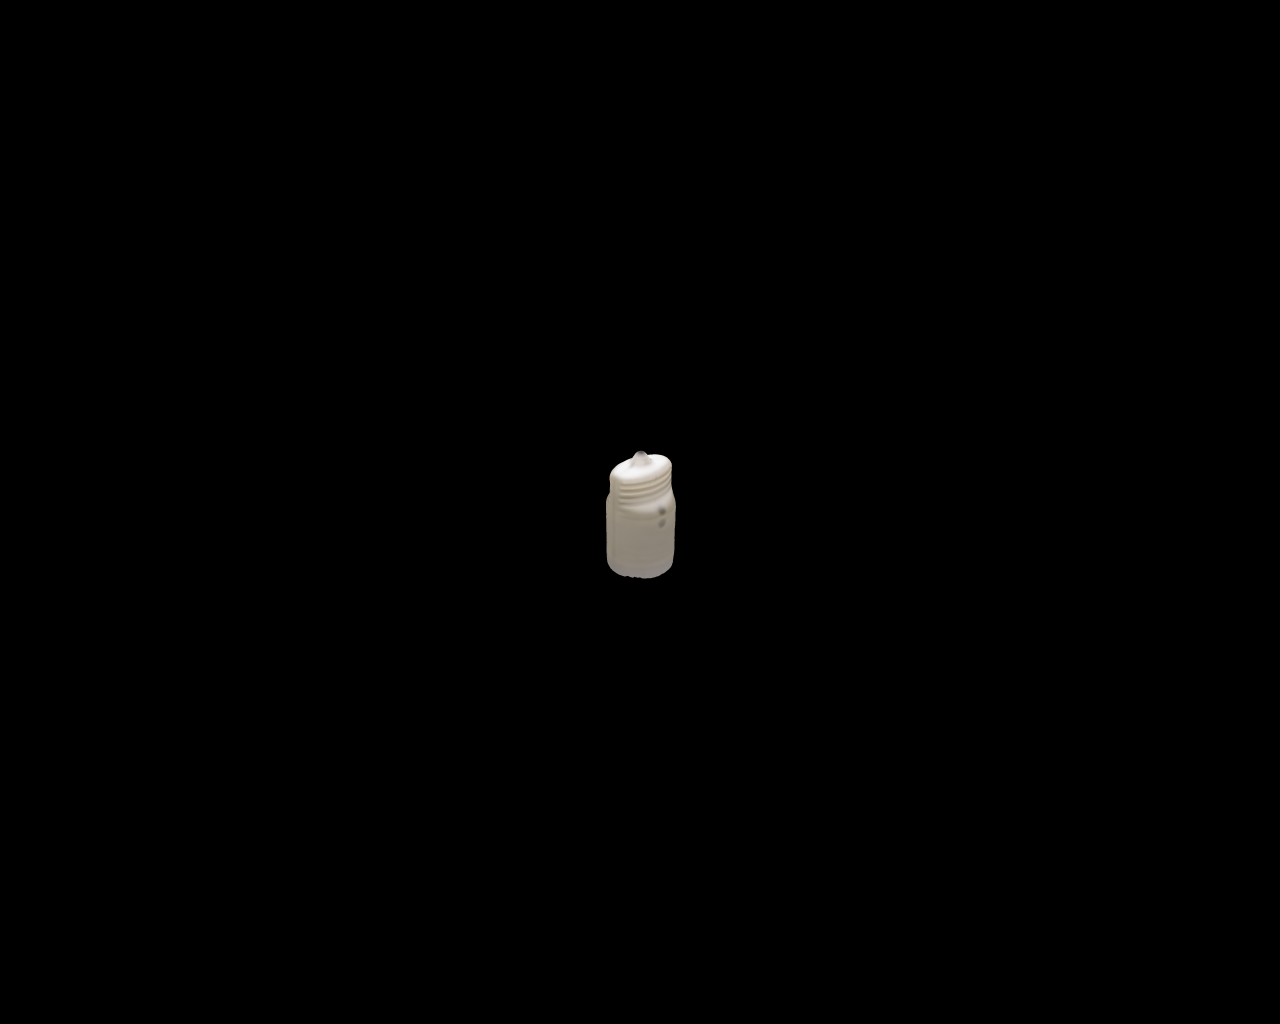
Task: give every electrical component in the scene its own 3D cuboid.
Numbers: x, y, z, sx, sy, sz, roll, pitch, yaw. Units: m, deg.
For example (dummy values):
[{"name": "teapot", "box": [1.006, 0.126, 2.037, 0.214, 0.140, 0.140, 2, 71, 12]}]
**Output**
[{"name": "electrical component", "box": [0.001, -0.003, 0.650, 0.043, 0.080, 0.043, 0, 31, 0]}]
